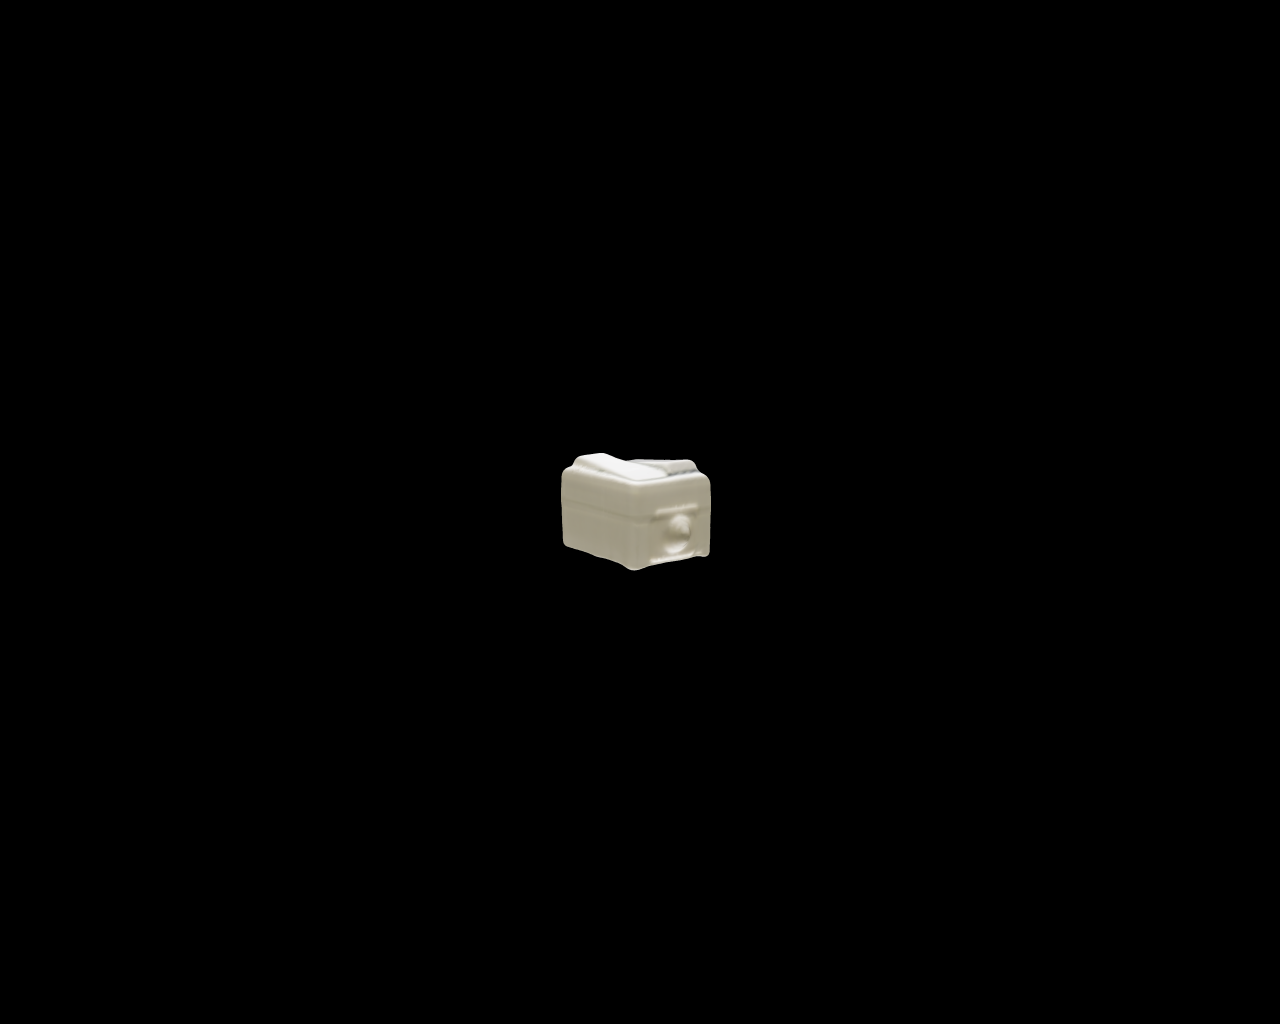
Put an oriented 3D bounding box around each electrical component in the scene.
[{"bbox_3d":[0.001,-0.003,0.650,0.062,0.061,0.096,-8,14,-35],"label":"electrical component"}]
